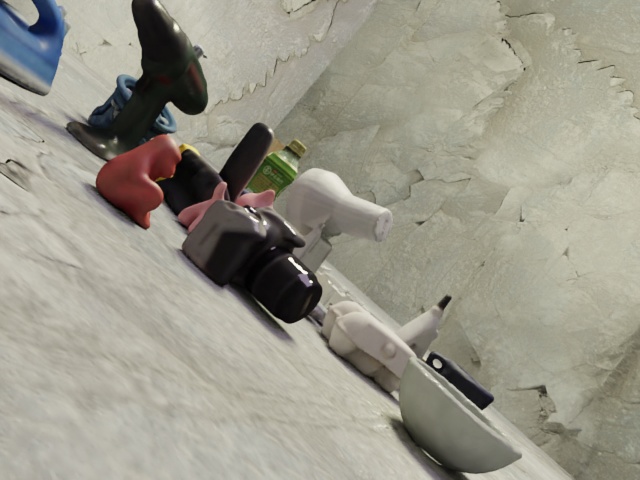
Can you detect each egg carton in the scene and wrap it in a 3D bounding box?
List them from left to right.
[{"bbox_3d":[0.072,0.154,0.837,0.151,0.069,0.107,40,1,-20],"label":"egg carton"}]

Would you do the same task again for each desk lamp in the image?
[{"bbox_3d":[0.009,0.003,0.961,0.202,0.213,0.118,41,1,35],"label":"desk lamp"}]

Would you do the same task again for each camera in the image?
[{"bbox_3d":[-0.062,0.024,0.673,0.136,0.101,0.144,41,1,27],"label":"camera"}]

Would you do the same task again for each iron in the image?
[{"bbox_3d":[-0.416,-0.304,0.780,0.118,0.141,0.259,40,1,14],"label":"iron"}]

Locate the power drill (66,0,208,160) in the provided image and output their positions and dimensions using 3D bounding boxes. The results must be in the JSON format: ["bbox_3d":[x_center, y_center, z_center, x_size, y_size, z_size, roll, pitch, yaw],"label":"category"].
[{"bbox_3d":[-0.250,-0.208,0.808,0.075,0.208,0.230,40,1,14],"label":"power drill"}]

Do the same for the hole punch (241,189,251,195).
[{"bbox_3d":[-0.137,-0.040,0.978,0.109,0.091,0.101,40,1,-8],"label":"hole punch"}]

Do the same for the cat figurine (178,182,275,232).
[{"bbox_3d":[-0.116,-0.036,0.810,0.067,0.117,0.128,41,1,40],"label":"cat figurine"}]

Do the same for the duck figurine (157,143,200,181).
[{"bbox_3d":[-0.241,-0.123,0.954,0.077,0.086,0.105,41,1,41],"label":"duck figurine"}]

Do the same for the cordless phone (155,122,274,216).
[{"bbox_3d":[-0.151,-0.111,0.878,0.147,0.185,0.094,41,1,40],"label":"cordless phone"}]

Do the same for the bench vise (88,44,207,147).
[{"bbox_3d":[-0.292,-0.254,0.952,0.206,0.219,0.122,41,1,34],"label":"bench vise"}]

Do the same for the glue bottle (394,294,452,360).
[{"bbox_3d":[0.160,0.158,0.944,0.078,0.173,0.037,39,1,-39],"label":"glue bottle"}]

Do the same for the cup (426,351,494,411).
[{"bbox_3d":[0.197,0.241,0.893,0.117,0.095,0.092,40,1,16],"label":"cup"}]

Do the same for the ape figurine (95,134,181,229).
[{"bbox_3d":[-0.183,-0.071,0.608,0.076,0.092,0.077,40,1,-14],"label":"ape figurine"}]

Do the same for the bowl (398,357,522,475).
[{"bbox_3d":[0.150,0.220,0.681,0.167,0.074,0.167,40,1,0],"label":"bowl"}]
